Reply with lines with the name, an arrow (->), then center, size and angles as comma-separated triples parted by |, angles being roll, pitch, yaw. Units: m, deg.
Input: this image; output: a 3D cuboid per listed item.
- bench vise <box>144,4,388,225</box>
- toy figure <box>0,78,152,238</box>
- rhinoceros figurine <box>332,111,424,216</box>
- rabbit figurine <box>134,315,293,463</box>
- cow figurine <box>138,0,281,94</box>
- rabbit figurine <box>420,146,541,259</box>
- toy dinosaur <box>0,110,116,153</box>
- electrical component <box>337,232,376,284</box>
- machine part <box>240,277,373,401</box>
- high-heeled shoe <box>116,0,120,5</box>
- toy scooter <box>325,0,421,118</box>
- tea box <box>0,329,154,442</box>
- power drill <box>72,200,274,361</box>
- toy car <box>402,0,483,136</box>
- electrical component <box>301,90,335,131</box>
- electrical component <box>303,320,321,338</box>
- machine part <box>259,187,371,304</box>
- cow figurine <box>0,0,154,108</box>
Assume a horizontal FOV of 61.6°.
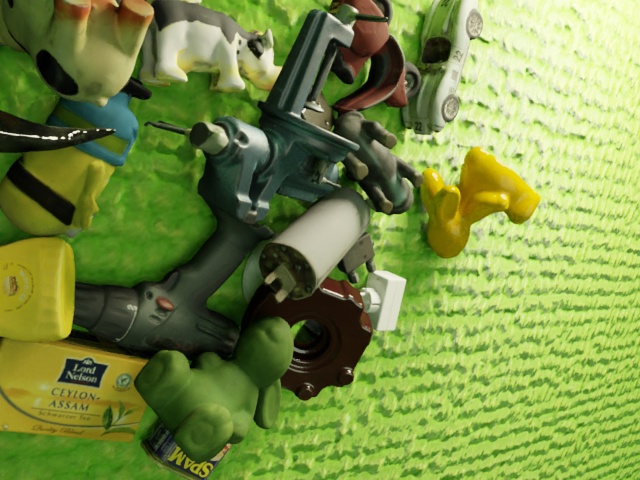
bench vise -> -0.032, -0.135, 0.557 | 0.223, 0.129, 0.240 | 14, 105, -47
toy figure -> -0.238, -0.086, 0.523 | 0.089, 0.082, 0.180 | 27, 95, -18
rhinoceros figurine -> 0.073, -0.089, 0.716 | 0.073, 0.112, 0.190 | -49, 140, -2
rabbit figurine -> -0.091, 0.167, 0.611 | 0.170, 0.121, 0.158 | -40, 145, -19
cow figurine -> -0.108, -0.209, 0.586 | 0.167, 0.068, 0.098 | -5, 101, -34
rabbit figurine -> 0.230, -0.048, 0.842 | 0.162, 0.122, 0.173 | 29, 105, -34
toy dinosaur -> -0.354, -0.093, 0.346 | 0.405, 0.192, 0.131 | -1, 112, -16
electrical component -> 0.052, 0.016, 0.790 | 0.063, 0.021, 0.093 | -31, 118, -24
machine part -> -0.019, 0.123, 0.709 | 0.179, 0.056, 0.179 | -2, 109, -7
high-heeled shoe -> -0.142, -0.283, 0.519 | 0.145, 0.086, 0.248 | 2, 93, -29
toy scooter -> 0.051, -0.222, 0.687 | 0.135, 0.075, 0.183 | -47, 129, -10
tea box -> -0.271, 0.152, 0.579 | 0.169, 0.068, 0.098 | 21, 92, -36
power drill -> -0.160, 0.036, 0.614 | 0.231, 0.086, 0.207 | 37, 78, -38
toy car -> 0.169, -0.247, 0.759 | 0.056, 0.074, 0.201 | 11, 98, -40
electrical component -> -0.022, -0.150, 0.677 | 0.102, 0.045, 0.078 | 55, 43, -35
electrical component -> 0.017, 0.119, 0.780 | 0.075, 0.048, 0.119 | -44, 124, -16
machine part -> -0.001, -0.002, 0.671 | 0.243, 0.079, 0.079 | -47, 130, -49
cow figurine -> -0.223, -0.183, 0.446 | 0.085, 0.195, 0.127 | -15, 144, -47
